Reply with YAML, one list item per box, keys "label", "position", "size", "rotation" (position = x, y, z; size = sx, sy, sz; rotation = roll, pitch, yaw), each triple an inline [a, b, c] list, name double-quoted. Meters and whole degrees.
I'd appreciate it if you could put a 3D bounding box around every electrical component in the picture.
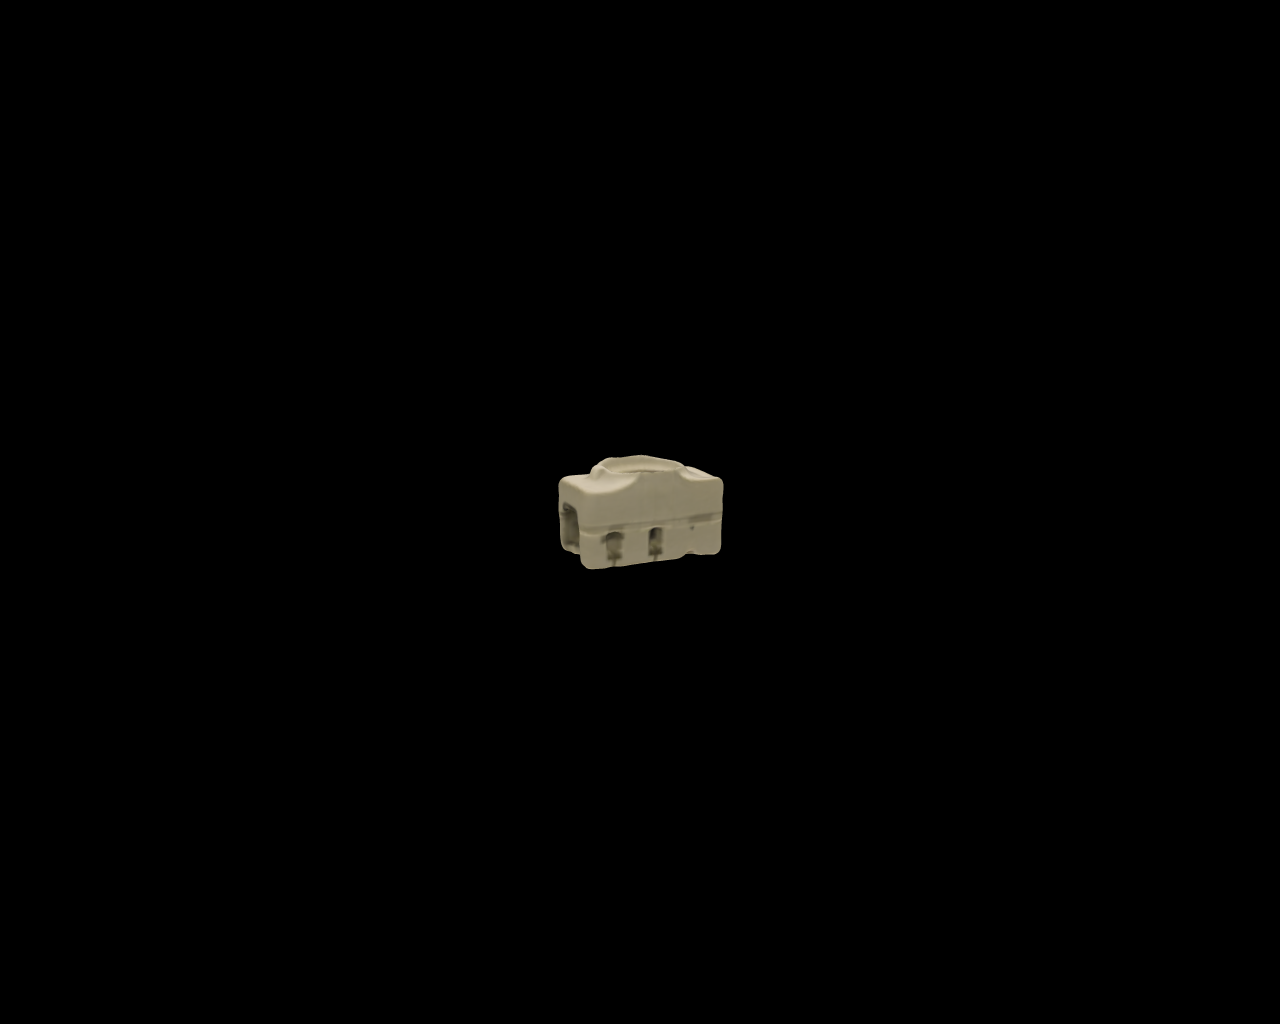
- label: "electrical component"
  position: [0.001, -0.003, 0.650]
  size: [0.090, 0.055, 0.050]
  rotation: [-6, 16, -22]
